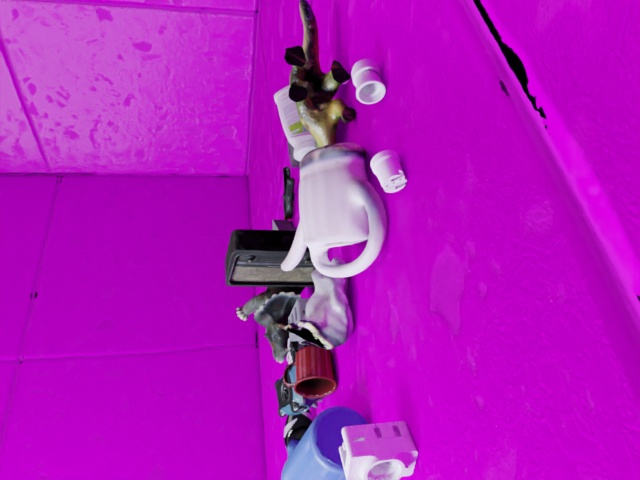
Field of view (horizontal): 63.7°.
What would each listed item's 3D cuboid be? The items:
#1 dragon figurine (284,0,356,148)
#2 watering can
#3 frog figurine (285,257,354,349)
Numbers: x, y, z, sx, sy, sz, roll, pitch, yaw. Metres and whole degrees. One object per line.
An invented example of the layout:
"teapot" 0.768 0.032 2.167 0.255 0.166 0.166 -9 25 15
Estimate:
"dragon figurine" -0.008 -0.269 1.057 0.122 0.419 0.238 -3 -27 -4
"watering can" 0.003 -0.045 0.904 0.104 0.225 0.345 0 -6 -30
"frog figurine" 0.021 0.120 0.979 0.123 0.162 0.135 31 -25 5
